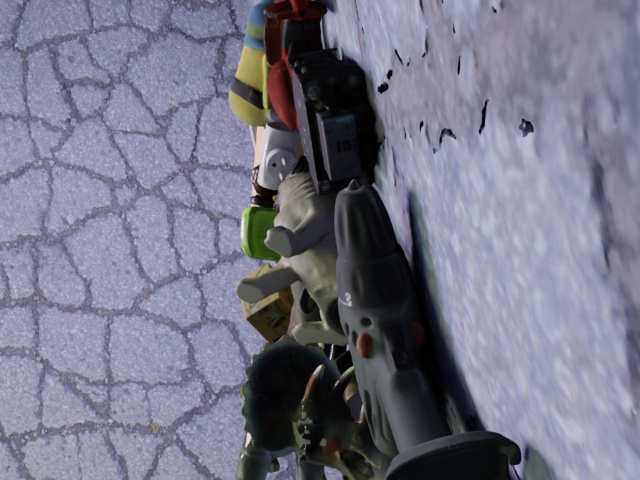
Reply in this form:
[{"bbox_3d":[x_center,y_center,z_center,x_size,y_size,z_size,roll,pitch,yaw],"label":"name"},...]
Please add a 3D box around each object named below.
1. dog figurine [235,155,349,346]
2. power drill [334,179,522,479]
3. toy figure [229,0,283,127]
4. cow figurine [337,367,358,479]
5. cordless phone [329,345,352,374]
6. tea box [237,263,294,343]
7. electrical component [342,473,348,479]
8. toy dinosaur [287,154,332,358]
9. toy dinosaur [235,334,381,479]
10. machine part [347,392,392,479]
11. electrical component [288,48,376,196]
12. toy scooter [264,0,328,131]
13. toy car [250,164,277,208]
[{"bbox_3d":[0.020,0.003,0.563,0.172,0.121,0.190,40,-144,-10],"label":"dog figurine"},{"bbox_3d":[0.056,0.093,0.371,0.207,0.086,0.231,-120,16,-64],"label":"power drill"},{"bbox_3d":[-0.066,-0.237,0.698,0.089,0.082,0.180,22,113,32],"label":"toy figure"},{"bbox_3d":[0.052,0.265,0.772,0.195,0.085,0.127,-165,89,-74],"label":"cow figurine"},{"bbox_3d":[0.039,0.196,0.968,0.146,0.089,0.184,87,-171,-65],"label":"cordless phone"},{"bbox_3d":[-0.060,0.131,0.896,0.169,0.068,0.098,55,-176,-38],"label":"tea box"},{"bbox_3d":[0.067,0.337,0.827,0.078,0.102,0.045,-92,-8,-50],"label":"electrical component"},{"bbox_3d":[-0.002,-0.002,0.740,0.198,0.105,0.471,134,129,-76],"label":"toy dinosaur"},{"bbox_3d":[-0.034,0.210,0.654,0.405,0.131,0.192,134,147,-81],"label":"toy dinosaur"},{"bbox_3d":[0.072,0.241,0.574,0.243,0.079,0.079,-114,13,-65],"label":"machine part"},{"bbox_3d":[0.011,-0.112,0.515,0.134,0.058,0.114,-109,6,-59],"label":"electrical component"},{"bbox_3d":[-0.023,-0.209,0.589,0.135,0.075,0.183,-122,25,-73],"label":"toy scooter"},{"bbox_3d":[-0.054,-0.098,0.866,0.202,0.053,0.089,-15,-60,-69],"label":"toy car"}]
